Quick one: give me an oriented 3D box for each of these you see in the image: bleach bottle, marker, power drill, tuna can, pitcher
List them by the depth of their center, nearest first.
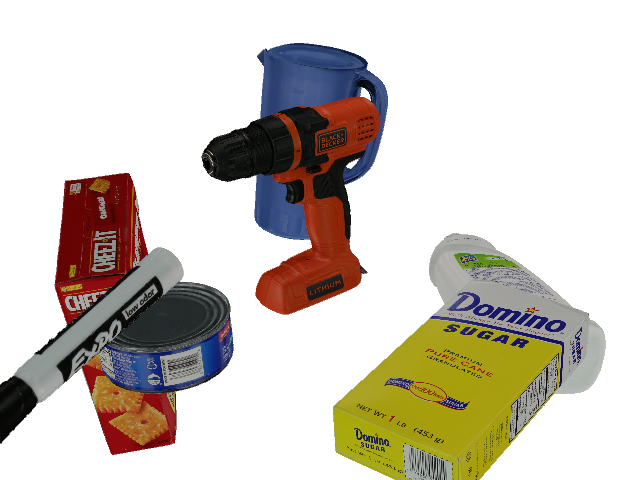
[{"bbox_3d":[-0.104,0.044,0.458,0.020,0.020,0.121,0,34,42],"label":"marker"},{"bbox_3d":[-0.098,0.060,0.672,0.086,0.034,0.086,-3,25,1],"label":"tuna can"},{"bbox_3d":[-0.023,-0.029,0.977,0.184,0.188,0.057,-19,33,-32],"label":"power drill"},{"bbox_3d":[0.165,0.051,0.981,0.102,0.068,0.251,4,21,-11],"label":"bleach bottle"},{"bbox_3d":[-0.011,-0.126,1.384,0.144,0.243,0.149,0,23,-18],"label":"pitcher"}]

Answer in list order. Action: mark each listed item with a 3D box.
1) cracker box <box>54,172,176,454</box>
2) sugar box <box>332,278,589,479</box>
[{"bbox_3d":[-0.189,0.069,1.012,0.072,0.214,0.164,-9,37,-3],"label":"cracker box"},{"bbox_3d":[0.096,0.091,0.699,0.093,0.048,0.175,18,40,32],"label":"sugar box"}]
